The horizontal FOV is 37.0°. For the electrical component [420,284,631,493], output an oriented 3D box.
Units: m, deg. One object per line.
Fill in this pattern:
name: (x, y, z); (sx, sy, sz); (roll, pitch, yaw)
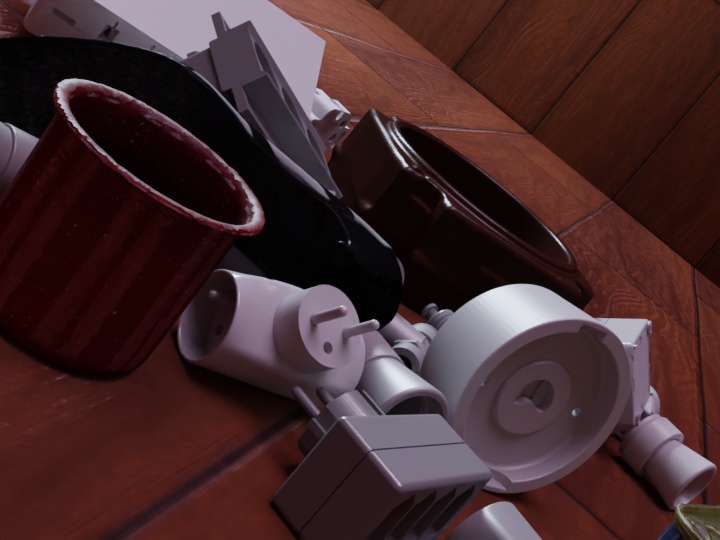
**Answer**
electrical component: (0.084, 0.059, 0.582); (0.108, 0.108, 0.060); (28, 13, -34)

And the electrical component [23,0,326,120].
electrical component: (-0.122, -0.157, 0.732); (0.186, 0.060, 0.105); (31, 44, -25)

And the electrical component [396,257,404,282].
electrical component: (0.000, 0.000, 0.654); (0.040, 0.040, 0.046); (26, 1, -37)

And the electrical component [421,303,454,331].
electrical component: (0.066, 0.051, 0.679); (0.040, 0.040, 0.078); (19, 25, -51)

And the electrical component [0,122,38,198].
electrical component: (-0.160, -0.048, 0.455); (0.065, 0.044, 0.044); (29, 18, -47)

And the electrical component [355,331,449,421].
electrical component: (0.009, 0.058, 0.534); (0.044, 0.044, 0.065); (26, 15, -39)

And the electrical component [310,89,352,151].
electrical component: (-0.049, -0.132, 0.907); (0.057, 0.058, 0.078); (46, 17, 16)

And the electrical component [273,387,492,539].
electrical component: (0.000, 0.076, 0.446); (0.075, 0.047, 0.083); (47, 18, 27)

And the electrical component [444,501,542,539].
electrical component: (0.058, 0.134, 0.422); (0.079, 0.043, 0.077); (18, 25, -51)

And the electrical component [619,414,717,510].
electrical component: (0.220, 0.137, 0.773); (0.045, 0.045, 0.055); (18, 25, -52)

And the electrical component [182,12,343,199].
electrical component: (-0.064, -0.079, 0.634); (0.121, 0.063, 0.078); (57, 12, -55)

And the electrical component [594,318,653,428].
electrical component: (0.176, 0.075, 0.785); (0.061, 0.061, 0.096); (0, 10, 23)

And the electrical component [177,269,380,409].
electrical component: (-0.027, 0.029, 0.476); (0.077, 0.079, 0.043); (26, 59, -38)

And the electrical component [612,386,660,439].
electrical component: (0.214, 0.112, 0.843); (0.040, 0.040, 0.046); (40, 22, 4)
